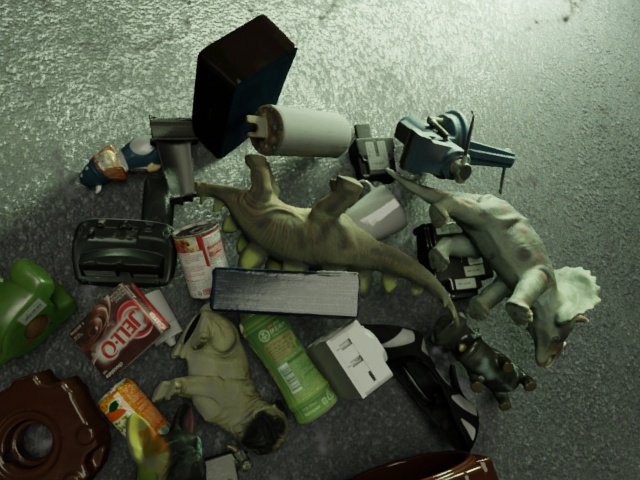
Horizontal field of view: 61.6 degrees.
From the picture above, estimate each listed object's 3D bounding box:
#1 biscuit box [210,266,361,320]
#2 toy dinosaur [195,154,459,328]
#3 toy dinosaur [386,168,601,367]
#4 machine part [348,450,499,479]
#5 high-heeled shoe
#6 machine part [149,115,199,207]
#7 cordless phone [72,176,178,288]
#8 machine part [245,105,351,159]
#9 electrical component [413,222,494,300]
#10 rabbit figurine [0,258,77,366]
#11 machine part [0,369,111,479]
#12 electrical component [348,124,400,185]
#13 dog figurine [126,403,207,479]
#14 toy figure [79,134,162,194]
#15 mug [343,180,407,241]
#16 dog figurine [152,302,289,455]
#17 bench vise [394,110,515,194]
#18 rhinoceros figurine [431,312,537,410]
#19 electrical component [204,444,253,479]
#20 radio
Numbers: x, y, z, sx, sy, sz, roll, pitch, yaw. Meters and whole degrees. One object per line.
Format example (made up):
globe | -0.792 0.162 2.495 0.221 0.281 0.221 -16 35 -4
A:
biscuit box | -0.048 0.074 0.741 0.203 0.059 0.063 3 78 0
toy dinosaur | -0.002 -0.002 0.820 0.472 0.105 0.198 17 93 12
toy dinosaur | 0.287 0.012 0.854 0.192 0.131 0.405 -24 77 -32
machine part | 0.129 0.352 0.727 0.201 0.201 0.087 -11 74 -16
high-heeled shoe | 0.146 0.225 0.811 0.248 0.086 0.145 27 48 -27
machine part | -0.217 -0.121 0.817 0.084 0.039 0.138 -3 82 -39
cordless phone | -0.287 -0.023 0.808 0.147 0.088 0.184 3 63 -12
machine part | -0.028 -0.171 0.865 0.243 0.079 0.079 -8 74 -50
electrical component | 0.228 0.035 0.919 0.115 0.058 0.134 -3 76 -13
rabbit figurine | -0.448 0.084 0.726 0.170 0.121 0.159 31 76 15
machine part | -0.367 0.259 0.691 0.179 0.056 0.179 0 81 -1
electrical component | 0.092 -0.156 0.945 0.075 0.048 0.119 -2 77 -16
dog figurine | -0.208 0.314 0.656 0.108 0.192 0.219 7 80 -45
toy figure | -0.299 -0.125 0.836 0.154 0.057 0.064 -24 37 -19
mug | 0.073 -0.040 0.890 0.107 0.081 0.109 -33 89 -9
dog figurine | -0.118 0.199 0.776 0.190 0.121 0.172 29 72 -19
bench vise | 0.240 -0.151 0.911 0.240 0.224 0.128 6 105 -21
rhinoceros figurine | 0.255 0.185 0.846 0.190 0.112 0.073 39 108 -23
electrical component | -0.145 0.328 0.749 0.102 0.045 0.078 -5 74 -15
radio | -0.121 -0.225 0.817 0.073 0.229 0.131 47 67 0
